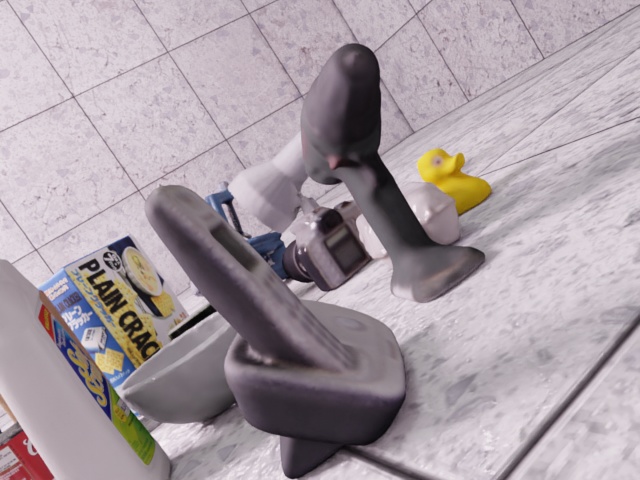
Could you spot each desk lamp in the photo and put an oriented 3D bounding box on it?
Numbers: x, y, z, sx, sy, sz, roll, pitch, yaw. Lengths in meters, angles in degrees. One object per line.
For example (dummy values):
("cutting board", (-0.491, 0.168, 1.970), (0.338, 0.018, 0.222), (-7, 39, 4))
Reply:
("desk lamp", (-0.017, -0.066, 0.950), (0.203, 0.213, 0.118), (-32, 7, 7))

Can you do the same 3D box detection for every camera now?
("camera", (0.008, 0.003, 0.819), (0.143, 0.101, 0.136), (-38, 8, -34))

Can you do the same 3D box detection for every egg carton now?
("egg carton", (0.098, -0.016, 0.659), (0.107, 0.069, 0.150), (-33, 6, 1))

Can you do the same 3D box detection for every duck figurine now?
("duck figurine", (0.156, -0.074, 0.736), (0.078, 0.086, 0.104), (-39, 9, -40))

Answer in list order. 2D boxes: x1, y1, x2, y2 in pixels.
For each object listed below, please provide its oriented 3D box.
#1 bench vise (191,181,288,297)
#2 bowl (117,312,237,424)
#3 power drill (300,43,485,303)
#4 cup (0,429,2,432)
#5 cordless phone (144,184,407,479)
("bench vise", (-0.151, 0.009, 1.017), (0.121, 0.220, 0.208), (-29, 8, 33))
("bowl", (-0.110, 0.129, 0.569), (0.167, 0.075, 0.167), (-33, 6, 5))
("power drill", (0.053, -0.051, 0.510), (0.076, 0.208, 0.229), (-34, 7, -10))
("cup", (-0.478, 0.324, 0.827), (0.117, 0.095, 0.092), (-30, 7, 27))
("cordless phone", (-0.028, 0.036, 0.366), (0.094, 0.185, 0.147), (-33, 7, 6))
